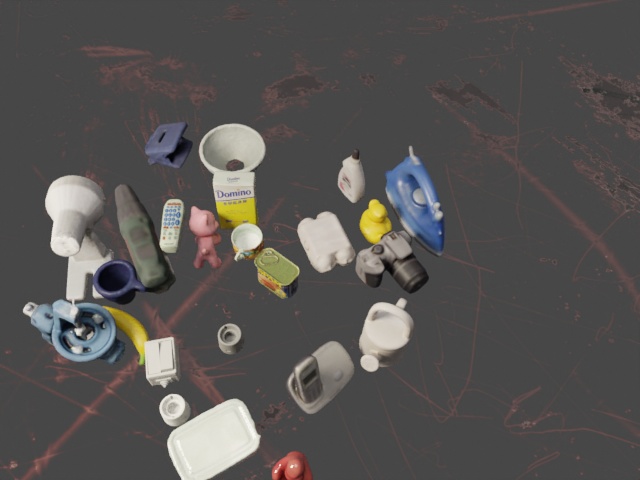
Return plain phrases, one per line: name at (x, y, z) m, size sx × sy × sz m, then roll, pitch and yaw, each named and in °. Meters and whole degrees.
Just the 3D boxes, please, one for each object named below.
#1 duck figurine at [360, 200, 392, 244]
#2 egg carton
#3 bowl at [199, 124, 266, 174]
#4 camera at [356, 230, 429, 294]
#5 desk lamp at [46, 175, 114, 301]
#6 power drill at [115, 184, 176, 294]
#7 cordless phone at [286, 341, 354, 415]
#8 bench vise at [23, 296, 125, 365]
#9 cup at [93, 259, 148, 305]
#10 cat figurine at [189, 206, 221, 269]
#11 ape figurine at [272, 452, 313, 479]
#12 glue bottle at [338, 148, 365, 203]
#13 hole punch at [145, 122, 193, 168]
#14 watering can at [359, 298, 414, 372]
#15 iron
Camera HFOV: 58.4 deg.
duck figurine at (0.138, -0.048, 1.383) m, size 0.077 × 0.086 × 0.104 m, roll -7°, pitch 60°, yaw -7°
egg carton at (0.012, 0.005, 1.355) m, size 0.107 × 0.069 × 0.150 m, roll -20°, pitch 62°, yaw -14°
bowl at (-0.222, -0.213, 1.469) m, size 0.167 × 0.075 × 0.167 m, roll 1°, pitch 59°, yaw -2°
camera at (0.174, 0.058, 1.313) m, size 0.143 × 0.101 × 0.136 m, roll -30°, pitch 65°, yaw -19°
desk lamp at (-0.522, -0.004, 1.249) m, size 0.118 × 0.213 × 0.203 m, roll -7°, pitch 60°, yaw -7°
power drill at (-0.380, 0.019, 1.246) m, size 0.076 × 0.208 × 0.229 m, roll -22°, pitch 63°, yaw -15°
cordless phone at (0.002, 0.256, 1.138) m, size 0.094 × 0.185 × 0.148 m, roll 39°, pitch 65°, yaw 19°
bench vise at (-0.510, 0.174, 1.141) m, size 0.207 × 0.220 × 0.121 m, roll 5°, pitch 59°, yaw 0°
cup at (-0.427, 0.105, 1.258) m, size 0.117 × 0.095 × 0.092 m, roll 14°, pitch 60°, yaw 5°
cat figurine at (-0.267, -0.012, 1.323) m, size 0.067 × 0.118 × 0.127 m, roll -5°, pitch 60°, yaw -6°
ape figurine at (-0.049, 0.436, 1.083) m, size 0.077 × 0.092 × 0.076 m, roll 25°, pitch 61°, yaw 12°
glue bottle at (0.080, -0.166, 1.399) m, size 0.037 × 0.173 × 0.078 m, roll -34°, pitch 66°, yaw -20°
hole punch at (-0.393, -0.250, 1.473) m, size 0.101 × 0.091 × 0.109 m, roll 14°, pitch 60°, yaw 5°
watering can at (0.139, 0.192, 1.178) m, size 0.101 × 0.194 × 0.173 m, roll 7°, pitch 59°, yaw 2°
iron at (0.252, -0.099, 1.387) m, size 0.119 × 0.141 × 0.258 m, roll -16°, pitch 61°, yaw -12°
